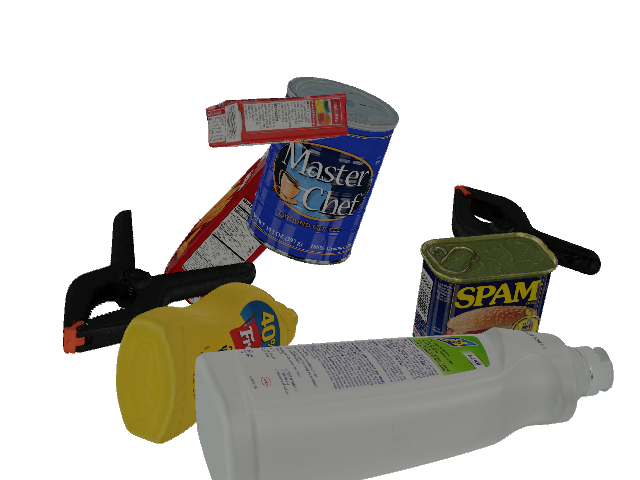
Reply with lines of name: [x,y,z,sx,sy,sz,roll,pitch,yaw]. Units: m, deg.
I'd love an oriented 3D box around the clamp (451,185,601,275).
clamp: [0.197,-0.002,1.076,0.120,0.039,0.171,-8,42,-20]

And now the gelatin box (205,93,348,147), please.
gelatin box: [-0.031,-0.080,0.709,0.073,0.030,0.089,-6,5,-19]

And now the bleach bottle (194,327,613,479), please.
bleach bottle: [0.058,0.094,0.625,0.250,0.068,0.103,-5,21,-15]

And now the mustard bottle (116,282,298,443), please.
mustard bottle: [-0.077,0.085,0.843,0.058,0.096,0.191,12,17,30]

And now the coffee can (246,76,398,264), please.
coffee can: [0.000,-0.063,0.966,0.102,0.140,0.103,15,24,-7]

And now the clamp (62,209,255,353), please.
clamp: [-0.185,0.040,1.027,0.165,0.036,0.209,26,36,23]

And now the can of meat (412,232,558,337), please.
can of meat: [0.124,0.046,0.827,0.102,0.084,0.057,-5,33,-16]

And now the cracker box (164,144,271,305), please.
cracker box: [-0.075,-0.038,1.215,0.072,0.214,0.164,40,27,-8]
